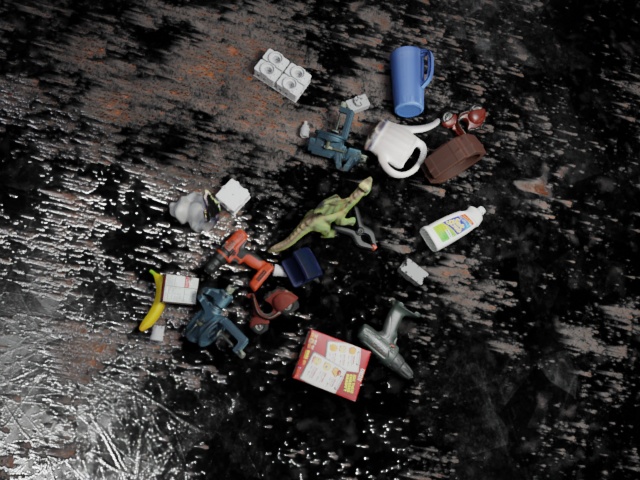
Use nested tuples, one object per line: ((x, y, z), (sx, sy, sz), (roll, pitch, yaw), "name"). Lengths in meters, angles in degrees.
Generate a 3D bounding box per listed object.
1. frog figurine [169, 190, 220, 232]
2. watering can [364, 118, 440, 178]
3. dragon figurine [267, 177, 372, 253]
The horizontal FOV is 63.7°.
((-0.419, -0.091, 1.723), (0.158, 0.123, 0.138), (-13, 87, 25), "frog figurine")
((0.299, -0.373, 1.893), (0.224, 0.102, 0.354), (31, 60, 2), "watering can")
((0.005, -0.085, 1.687), (0.413, 0.238, 0.123), (-31, 74, -13), "dragon figurine")
